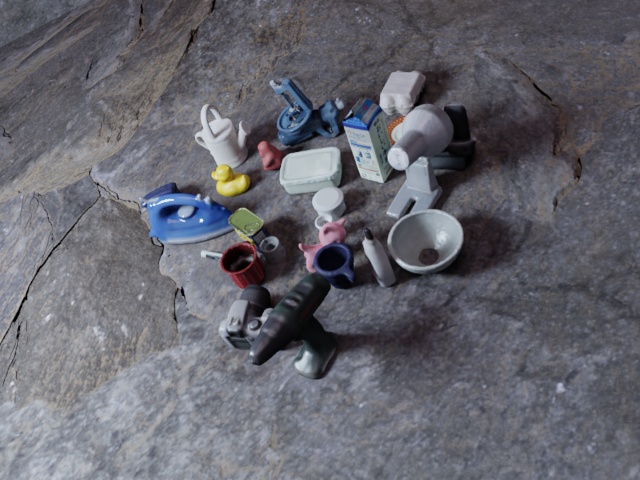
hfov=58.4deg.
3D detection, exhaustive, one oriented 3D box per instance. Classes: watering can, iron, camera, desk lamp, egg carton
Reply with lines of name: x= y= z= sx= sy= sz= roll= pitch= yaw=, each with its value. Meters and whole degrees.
watering can: x=-0.280 y=-0.307 z=1.643 sx=0.172 sy=0.194 sz=0.100 roll=-19 pitch=49 yaw=5
iron: x=-0.344 y=-0.077 z=1.516 sx=0.257 sy=0.142 sz=0.118 roll=-6 pitch=51 yaw=16
camera: x=-0.144 y=0.165 z=1.273 sx=0.142 sy=0.101 sz=0.137 roll=-1 pitch=53 yaw=20
desk lamp: x=0.228 y=-0.179 z=1.340 sx=0.117 sy=0.214 sz=0.203 roll=17 pitch=60 yaw=31
egg carton: x=0.235 y=-0.421 z=1.630 sx=0.107 sy=0.070 sz=0.150 roll=9 pitch=56 yaw=26

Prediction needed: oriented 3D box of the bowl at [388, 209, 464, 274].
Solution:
bowl: x=0.238 y=0.016 z=1.271 sx=0.167 sy=0.075 sz=0.167 roll=-10 pitch=50 yaw=12

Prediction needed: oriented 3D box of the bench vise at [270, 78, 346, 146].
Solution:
bench vise: x=-0.043 y=-0.377 z=1.595 sx=0.207 sy=0.220 sz=0.121 roll=-28 pitch=48 yaw=-3

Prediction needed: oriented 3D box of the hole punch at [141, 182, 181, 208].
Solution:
hole punch: x=-0.451 y=-0.119 z=1.622 sx=0.108 sy=0.091 sz=0.101 roll=-26 pitch=48 yaw=-1

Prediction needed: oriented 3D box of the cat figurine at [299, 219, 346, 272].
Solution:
cat figurine: x=0.012 y=0.005 z=1.334 sx=0.127 sy=0.118 sz=0.067 roll=-21 pitch=48 yaw=3

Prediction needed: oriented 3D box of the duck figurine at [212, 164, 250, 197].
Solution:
duck figurine: x=-0.252 y=-0.175 z=1.598 sx=0.104 sy=0.086 sz=0.077 roll=-3 pitch=52 yaw=18

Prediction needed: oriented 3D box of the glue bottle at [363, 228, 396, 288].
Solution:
glue bottle: x=0.119 y=0.029 z=1.238 sx=0.037 sy=0.173 sz=0.078 roll=-30 pitch=48 yaw=-5

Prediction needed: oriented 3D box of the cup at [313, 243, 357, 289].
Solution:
cup: x=0.049 y=0.073 z=1.281 sx=0.092 sy=0.095 sz=0.117 roll=-41 pitch=50 yaw=-14

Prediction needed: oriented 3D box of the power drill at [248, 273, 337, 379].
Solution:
power drill: x=-0.041 y=0.190 z=1.143 sx=0.075 sy=0.209 sz=0.230 roll=15 pitch=59 yaw=30

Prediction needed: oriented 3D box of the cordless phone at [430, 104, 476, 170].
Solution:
cordless phone: x=0.300 y=-0.264 z=1.401 sx=0.147 sy=0.185 sz=0.094 roll=0 pitch=53 yaw=21

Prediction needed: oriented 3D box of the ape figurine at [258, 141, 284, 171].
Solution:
ape figurine: x=-0.145 y=-0.242 z=1.609 sx=0.076 sy=0.092 sz=0.078 roll=4 pitch=54 yaw=23
